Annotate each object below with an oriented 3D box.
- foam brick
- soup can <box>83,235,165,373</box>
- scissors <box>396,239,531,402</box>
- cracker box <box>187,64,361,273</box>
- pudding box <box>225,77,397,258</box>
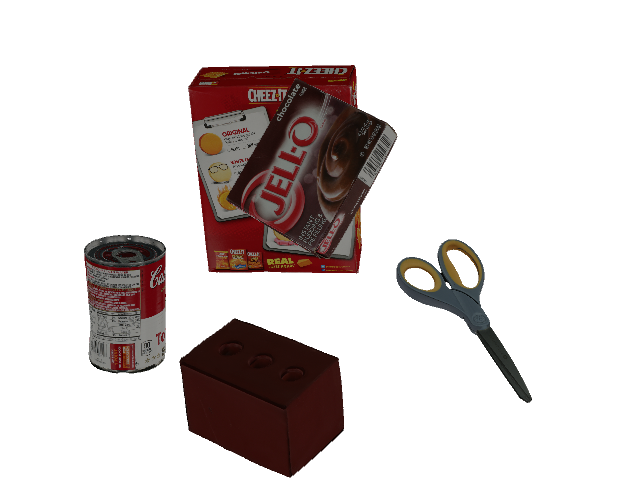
[{"bbox_3d":[-0.033,0.088,0.606,0.078,0.051,0.052,17,34,31],"label":"foam brick"},{"bbox_3d":[-0.166,0.054,0.911,0.068,0.102,0.068,2,20,-1],"label":"soup can"},{"bbox_3d":[0.128,0.074,1.004,0.096,0.016,0.202,-3,45,-5],"label":"scissors"},{"bbox_3d":[-0.041,-0.072,1.110,0.164,0.214,0.072,0,29,6],"label":"cracker box"},{"bbox_3d":[-0.006,-0.055,0.820,0.090,0.113,0.039,30,-2,25],"label":"pudding box"}]
